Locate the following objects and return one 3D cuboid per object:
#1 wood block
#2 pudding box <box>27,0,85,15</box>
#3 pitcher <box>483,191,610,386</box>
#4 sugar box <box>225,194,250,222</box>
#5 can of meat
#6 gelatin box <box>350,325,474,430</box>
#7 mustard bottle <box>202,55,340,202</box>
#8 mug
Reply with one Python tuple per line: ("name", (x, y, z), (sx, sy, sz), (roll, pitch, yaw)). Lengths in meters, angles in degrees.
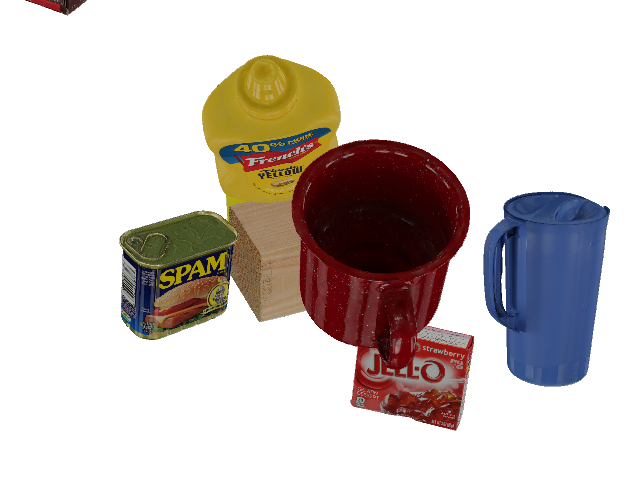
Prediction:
("wood block", (0.017, 0.002, 1.097), (0.205, 0.090, 0.091), (-13, 39, -21))
("pudding box", (-0.202, -0.218, 0.800), (0.090, 0.039, 0.113), (20, 38, 7))
("pitcher", (0.294, 0.066, 1.400), (0.149, 0.243, 0.144), (5, 21, 15))
("sugar box", (-0.087, -0.041, 1.309), (0.048, 0.176, 0.093), (-12, 26, -17))
("can of meat", (-0.126, 0.031, 0.939), (0.101, 0.084, 0.058), (-18, 42, -35))
("gelatin box", (0.072, 0.104, 0.843), (0.089, 0.073, 0.030), (12, 23, 14))
("mustard bottle", (-0.034, -0.082, 0.756), (0.096, 0.058, 0.191), (-9, -15, -2))
("mug", (0.032, 0.016, 0.577), (0.093, 0.117, 0.081), (-9, -35, -9))
